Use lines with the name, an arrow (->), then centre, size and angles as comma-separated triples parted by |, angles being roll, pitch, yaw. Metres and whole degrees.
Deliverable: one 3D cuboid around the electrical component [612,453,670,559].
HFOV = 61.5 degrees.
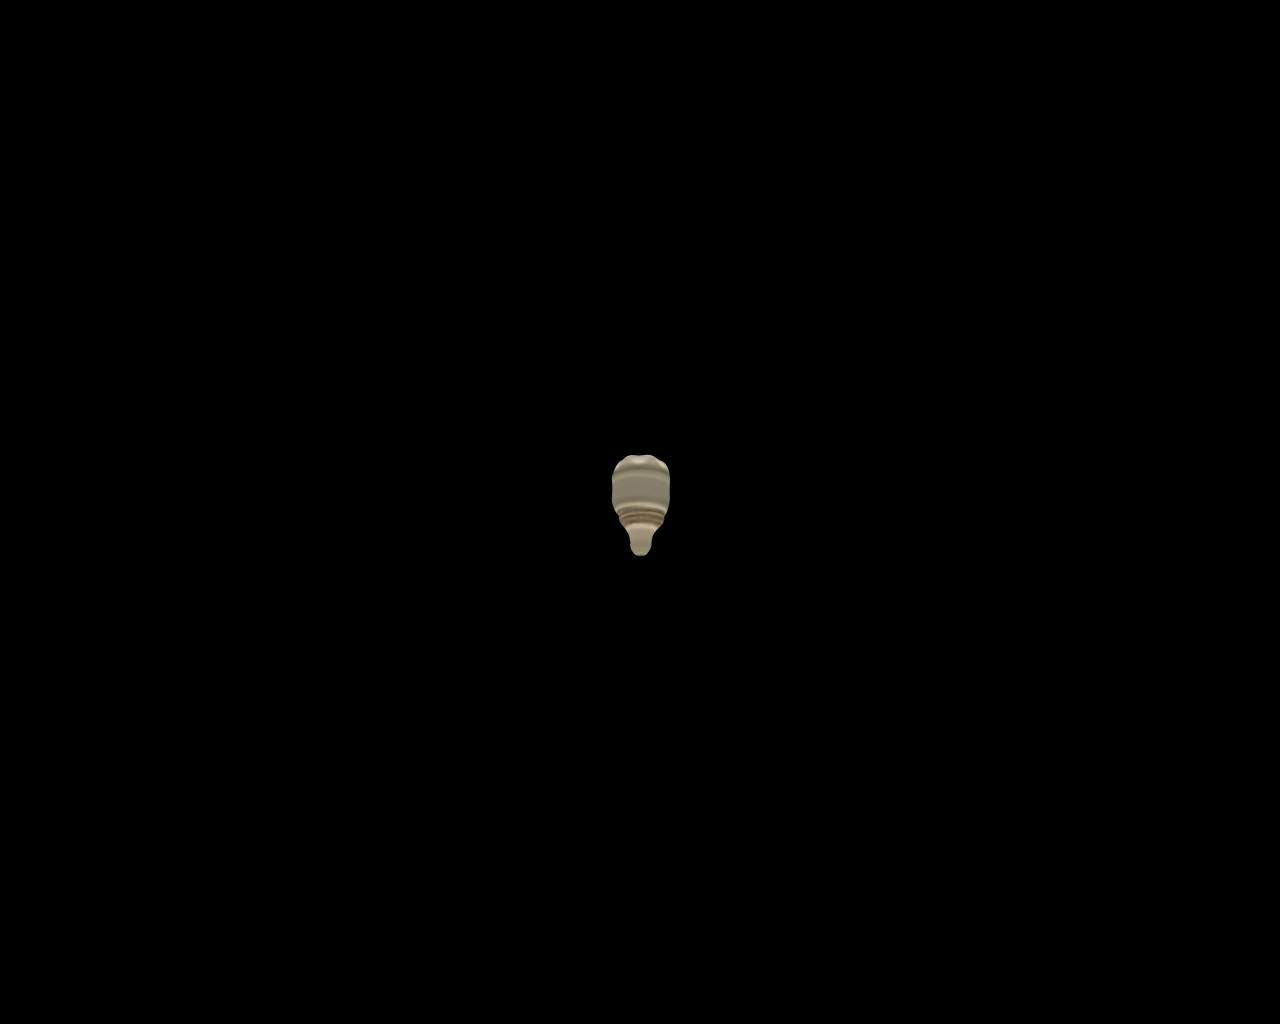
electrical component -> 0.001, -0.003, 0.650 | 0.035, 0.061, 0.035 | 0, -18, 0
